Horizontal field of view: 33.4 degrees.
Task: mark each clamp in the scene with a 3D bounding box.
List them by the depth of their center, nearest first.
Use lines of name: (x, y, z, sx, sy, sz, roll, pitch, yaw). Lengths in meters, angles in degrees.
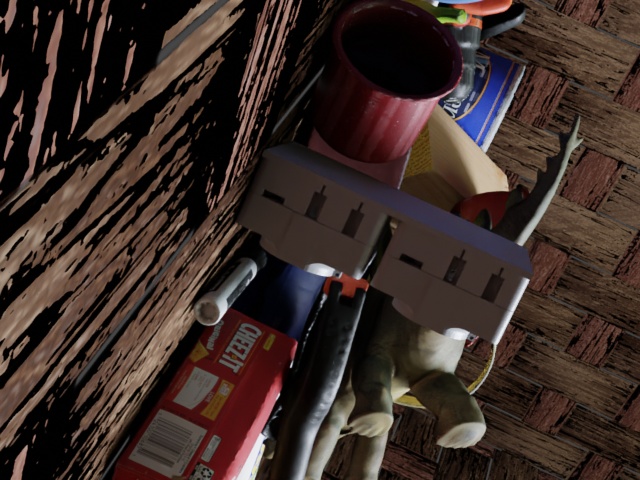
clamp: (-0.012, 0.113, 0.793, 0.164, 0.036, 0.210, -98, -155, -71)
clamp: (0.131, -0.232, 1.185, 0.172, 0.120, 0.039, -42, -159, 41)

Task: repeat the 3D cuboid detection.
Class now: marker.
marker: (-0.060, 0.029, 0.741, 0.121, 0.020, 0.020, -53, 167, -69)

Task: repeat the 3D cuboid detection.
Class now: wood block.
wood block: (0.116, -0.057, 1.089, 0.205, 0.090, 0.091, 34, 45, -52)

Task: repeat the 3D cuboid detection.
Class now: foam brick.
foam brick: (0.029, -0.071, 0.814, 0.053, 0.078, 0.051, -73, 177, -57)

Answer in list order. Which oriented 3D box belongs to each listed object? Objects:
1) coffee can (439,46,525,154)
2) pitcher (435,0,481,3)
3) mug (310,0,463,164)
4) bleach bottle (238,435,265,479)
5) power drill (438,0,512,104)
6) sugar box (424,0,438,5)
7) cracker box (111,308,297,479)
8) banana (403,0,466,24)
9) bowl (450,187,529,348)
coffee can: (0.134, -0.167, 1.141, 0.103, 0.140, 0.103, 26, 89, -85)
pitcher: (0.115, -0.238, 0.663, 0.242, 0.145, 0.149, -53, 132, -56)
mug: (0.039, -0.117, 0.748, 0.082, 0.093, 0.117, 117, -35, -53)
bleach bottle: (-0.085, 0.213, 1.183, 0.102, 0.068, 0.251, -58, 170, -66)
power drill: (0.136, -0.229, 0.998, 0.187, 0.057, 0.184, 171, -81, -88)
sugar box: (0.054, -0.144, 0.963, 0.176, 0.048, 0.093, -62, 174, -21)
cracker box: (-0.098, 0.177, 0.764, 0.164, 0.072, 0.214, -60, 174, -50)
banana: (0.040, -0.115, 0.840, 0.037, 0.070, 0.198, -10, 140, -42)
bowl: (0.138, 0.016, 1.000, 0.162, 0.055, 0.162, -160, -88, -87)
